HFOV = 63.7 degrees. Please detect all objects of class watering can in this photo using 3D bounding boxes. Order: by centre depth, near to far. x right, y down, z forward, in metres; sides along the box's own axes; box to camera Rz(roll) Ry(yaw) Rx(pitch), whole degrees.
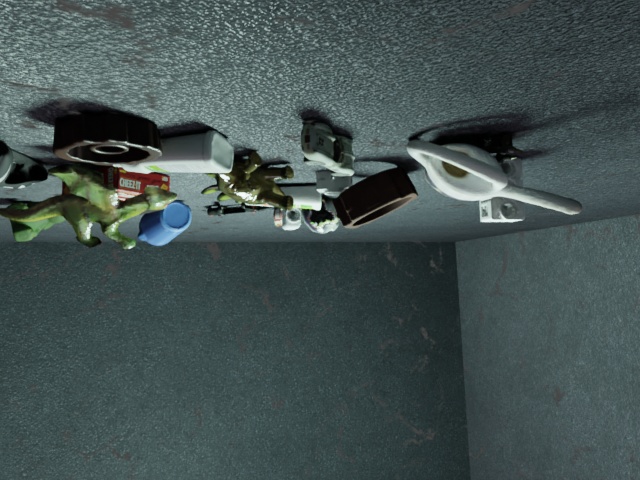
[{"bbox_3d":[0.340,-0.123,1.069,0.348,0.104,0.224,25,-177,8],"label":"watering can"}]

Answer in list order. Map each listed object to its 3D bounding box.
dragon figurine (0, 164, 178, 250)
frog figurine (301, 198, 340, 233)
[{"bbox_3d":[-0.530,-0.094,1.146,0.410,0.125,0.237,5,144,-11],"label":"dragon figurine"},{"bbox_3d":[0.005,-0.088,1.742,0.137,0.122,0.160,31,-175,2],"label":"frog figurine"}]
